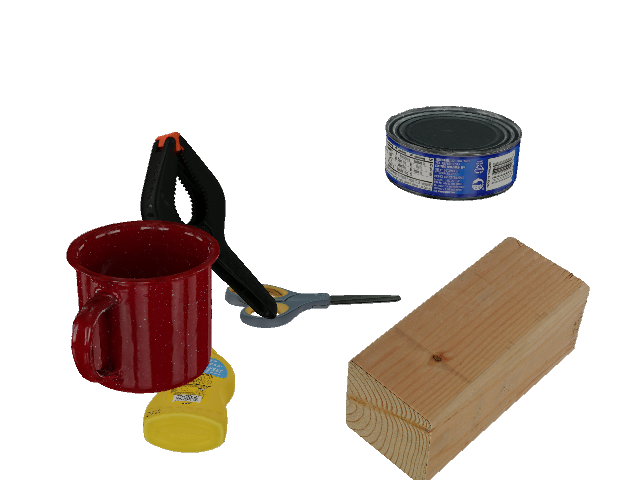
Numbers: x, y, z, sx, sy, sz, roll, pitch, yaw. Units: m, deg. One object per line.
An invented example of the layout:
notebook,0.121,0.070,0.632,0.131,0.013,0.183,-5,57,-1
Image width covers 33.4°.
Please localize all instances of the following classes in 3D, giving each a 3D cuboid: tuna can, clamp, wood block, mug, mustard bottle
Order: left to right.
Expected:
mug,-0.114,0.046,0.657,0.093,0.081,0.117,10,25,19
mustard bottle,-0.155,0.182,1.311,0.096,0.058,0.191,2,25,1
clamp,-0.114,0.002,1.017,0.036,0.210,0.164,-8,1,42
tuna can,0.084,-0.056,0.680,0.086,0.034,0.086,1,26,0
wood block,0.125,0.097,0.907,0.205,0.090,0.091,-34,53,-30

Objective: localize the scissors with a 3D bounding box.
scissors,-0.007,0.075,1.189,0.201,0.016,0.096,5,24,-2
